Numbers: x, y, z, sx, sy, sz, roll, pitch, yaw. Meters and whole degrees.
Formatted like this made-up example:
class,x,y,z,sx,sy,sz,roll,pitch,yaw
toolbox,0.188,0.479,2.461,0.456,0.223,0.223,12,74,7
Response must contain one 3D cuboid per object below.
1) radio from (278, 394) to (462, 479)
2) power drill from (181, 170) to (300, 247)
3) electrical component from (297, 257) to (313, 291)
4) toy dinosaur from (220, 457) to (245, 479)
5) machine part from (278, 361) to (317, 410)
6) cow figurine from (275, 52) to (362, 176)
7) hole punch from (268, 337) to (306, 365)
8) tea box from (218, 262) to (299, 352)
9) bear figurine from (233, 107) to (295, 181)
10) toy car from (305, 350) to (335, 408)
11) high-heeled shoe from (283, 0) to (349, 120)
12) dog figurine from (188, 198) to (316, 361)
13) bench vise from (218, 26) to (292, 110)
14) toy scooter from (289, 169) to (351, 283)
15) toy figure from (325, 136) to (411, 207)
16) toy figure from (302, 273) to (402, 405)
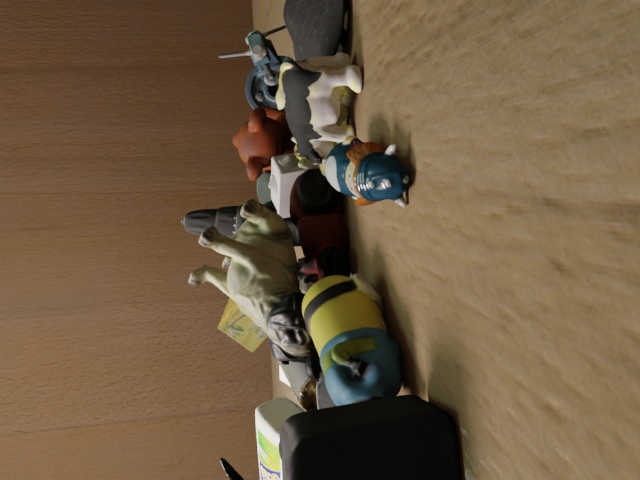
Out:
class,x,y,z,sx,sy,sz,roll,pitch,yaw
radio,0.041,0.243,0.405,0.073,0.131,0.229,143,123,-77
power drill,-0.096,-0.056,0.919,0.207,0.232,0.085,-72,-13,-68
electrical component,-0.013,0.063,0.962,0.078,0.045,0.102,60,-176,-21
toy dinosaur,-0.026,0.430,0.573,0.192,0.131,0.404,25,139,50
machine part,-0.023,0.204,0.878,0.243,0.079,0.079,-140,46,-64
cow figurine,-0.007,-0.144,0.666,0.167,0.098,0.068,96,161,-44
hole punch,-0.020,0.131,0.821,0.142,0.116,0.092,-126,41,-72
tea box,-0.090,0.083,0.835,0.098,0.068,0.170,-49,13,18
bear figurine,-0.089,-0.159,0.877,0.196,0.132,0.120,-22,-63,-57
toy car,0.029,0.207,0.642,0.074,0.056,0.201,-10,80,36
high-heeled shoe,0.007,-0.254,0.724,0.145,0.086,0.248,-33,-36,-66
dog figurine,-0.047,0.051,0.692,0.191,0.172,0.121,36,141,15
bench vise,-0.092,-0.319,0.995,0.240,0.129,0.223,34,-137,-79
toy scooter,-0.002,-0.002,0.767,0.135,0.075,0.184,108,152,-66
toy figure,0.043,-0.065,0.525,0.064,0.058,0.154,49,-179,-18
toy figure,0.032,0.106,0.540,0.180,0.089,0.082,-100,16,-49
